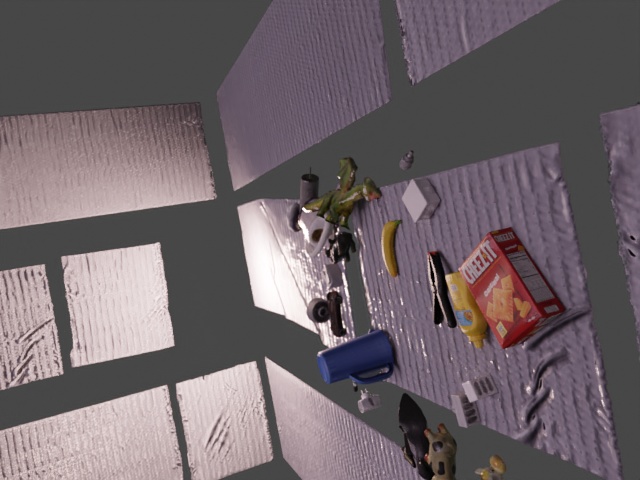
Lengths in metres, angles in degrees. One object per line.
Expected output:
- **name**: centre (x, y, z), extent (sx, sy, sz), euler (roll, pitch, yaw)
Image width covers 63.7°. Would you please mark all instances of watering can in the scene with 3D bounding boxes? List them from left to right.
- **watering can**: centre (0.006, -0.101, 2.010), extent (0.342, 0.104, 0.228), euler (-68, 26, 21)

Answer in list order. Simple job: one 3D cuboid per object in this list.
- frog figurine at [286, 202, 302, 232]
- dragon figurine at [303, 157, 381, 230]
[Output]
- **frog figurine**: centre (-0.111, -0.105, 2.276), extent (0.161, 0.124, 0.134), euler (26, 144, 50)
- **dragon figurine**: centre (0.069, -0.174, 1.808), extent (0.414, 0.121, 0.242), euler (26, 94, 55)
